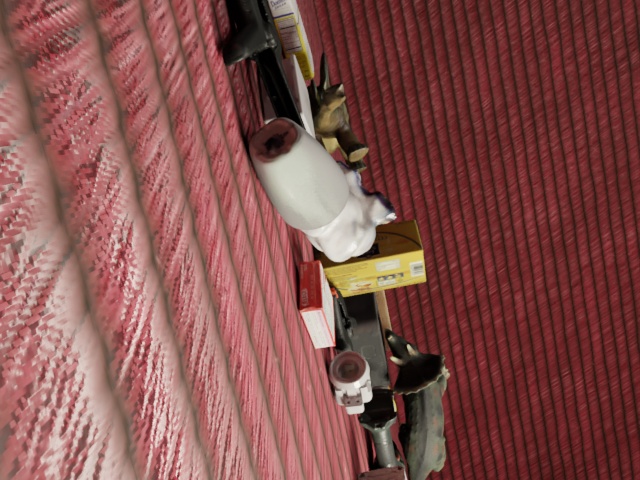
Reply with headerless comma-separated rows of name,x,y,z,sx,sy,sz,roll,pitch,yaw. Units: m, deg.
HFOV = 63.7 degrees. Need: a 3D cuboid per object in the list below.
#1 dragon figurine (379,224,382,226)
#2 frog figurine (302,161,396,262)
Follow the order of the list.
dragon figurine,0.065,-0.073,1.203,0.122,0.420,0.238,-16,-34,13
frog figurine,0.002,-0.033,0.665,0.121,0.138,0.161,-34,-9,39
